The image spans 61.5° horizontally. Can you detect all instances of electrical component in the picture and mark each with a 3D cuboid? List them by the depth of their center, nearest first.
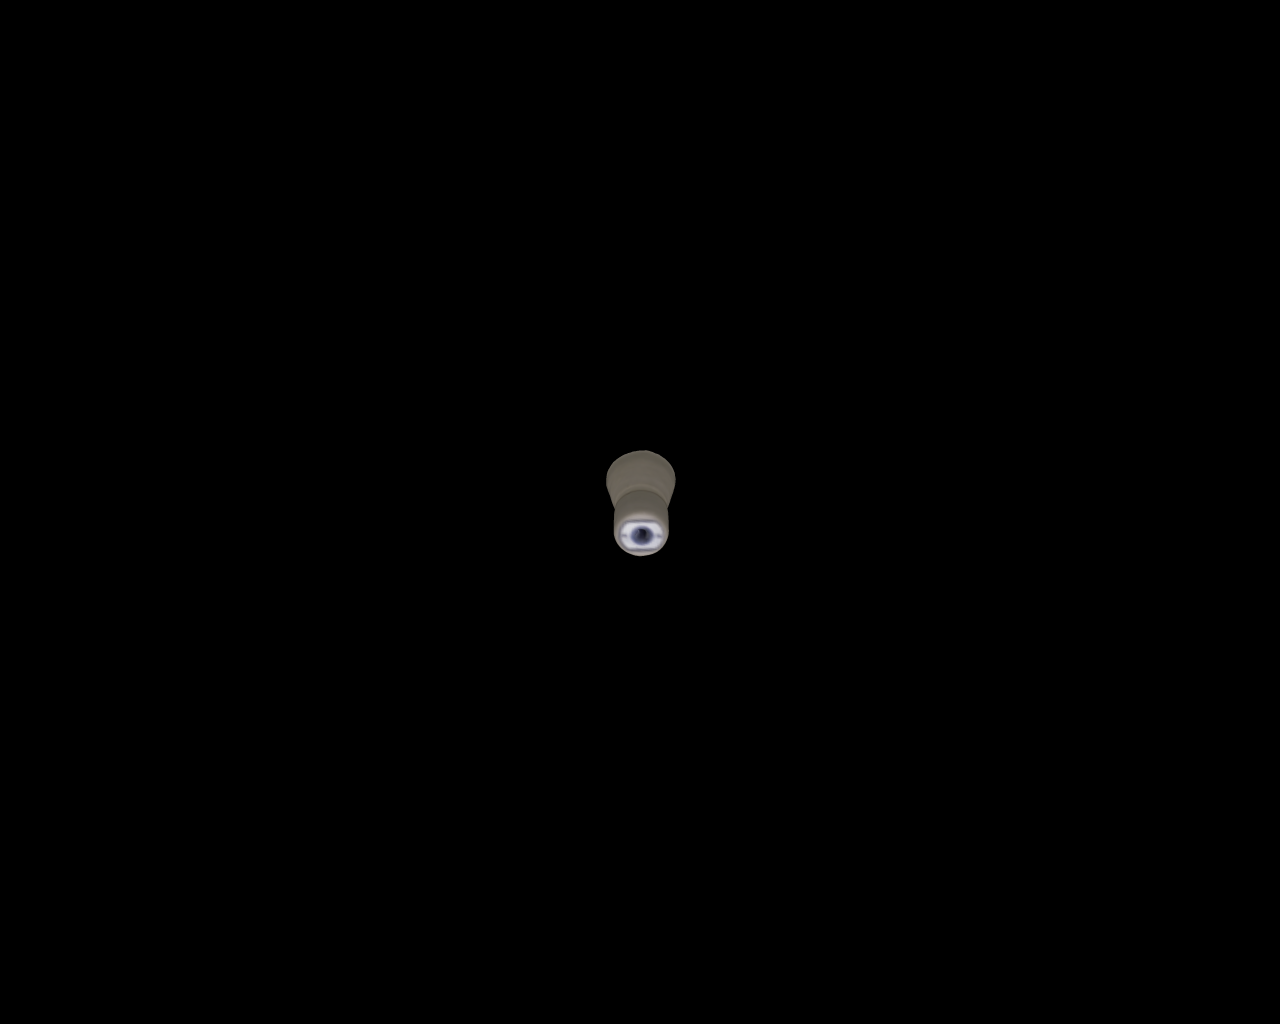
[{"bbox_3d":[0.001,-0.003,0.650,0.044,0.044,0.065,0,35,0],"label":"electrical component"}]
